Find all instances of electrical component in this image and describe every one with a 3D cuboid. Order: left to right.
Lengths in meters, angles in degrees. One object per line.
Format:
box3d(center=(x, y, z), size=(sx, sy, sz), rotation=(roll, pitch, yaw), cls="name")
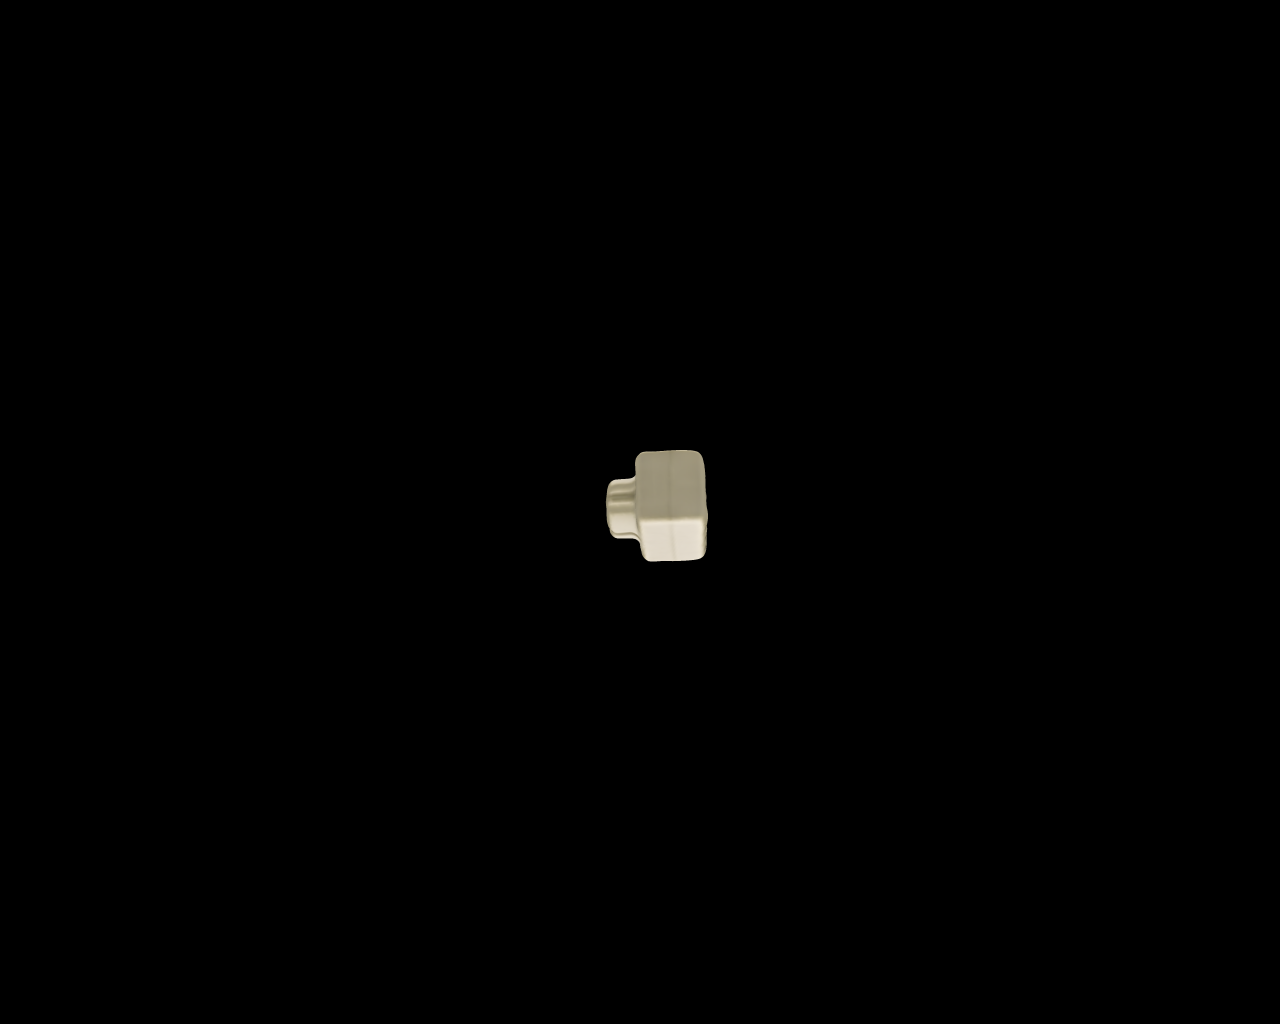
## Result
box3d(center=(0.001, -0.003, 0.650), size=(0.077, 0.047, 0.065), rotation=(-1, -23, 3), cls="electrical component")
